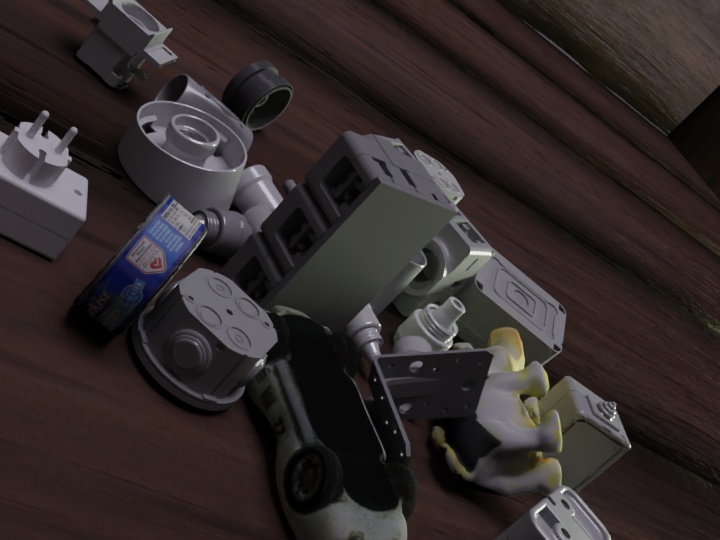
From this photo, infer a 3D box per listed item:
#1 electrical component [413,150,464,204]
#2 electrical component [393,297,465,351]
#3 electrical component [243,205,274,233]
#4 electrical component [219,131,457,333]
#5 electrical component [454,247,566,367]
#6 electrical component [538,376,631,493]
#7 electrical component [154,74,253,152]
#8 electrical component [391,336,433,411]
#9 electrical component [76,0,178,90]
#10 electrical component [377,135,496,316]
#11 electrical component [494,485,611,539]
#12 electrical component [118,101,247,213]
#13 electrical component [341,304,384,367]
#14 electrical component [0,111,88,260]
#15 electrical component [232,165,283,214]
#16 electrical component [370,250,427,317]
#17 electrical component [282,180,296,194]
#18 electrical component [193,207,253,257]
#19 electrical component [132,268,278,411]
[{"bbox_3d":[0.071,-0.089,1.188,0.080,0.051,0.080,36,23,-18],"label":"electrical component"},{"bbox_3d":[0.062,0.049,0.903,0.043,0.062,0.043,36,23,-18],"label":"electrical component"},{"bbox_3d":[-0.073,-0.024,0.839,0.040,0.040,0.046,27,22,-36],"label":"electrical component"},{"bbox_3d":[-0.019,-0.021,0.773,0.089,0.150,0.061,16,35,-48],"label":"electrical component"},{"bbox_3d":[0.136,0.042,1.033,0.113,0.057,0.078,38,35,-12],"label":"electrical component"},{"bbox_3d":[0.175,0.135,0.894,0.062,0.096,0.061,35,23,-21],"label":"electrical component"},{"bbox_3d":[-0.138,-0.130,0.909,0.077,0.044,0.079,40,4,-36],"label":"electrical component"},{"bbox_3d":[0.042,0.079,0.845,0.044,0.044,0.065,38,18,-14],"label":"electrical component"},{"bbox_3d":[-0.197,-0.189,0.891,0.081,0.064,0.042,42,21,-4],"label":"electrical component"},{"bbox_3d":[0.037,-0.041,0.989,0.150,0.089,0.062,52,23,20],"label":"electrical component"},{"bbox_3d":[0.128,0.196,0.752,0.053,0.059,0.095,50,22,16],"label":"electrical component"},{"bbox_3d":[-0.138,-0.083,0.833,0.099,0.064,0.099,23,31,-14],"label":"electrical component"},{"bbox_3d":[0.002,0.051,0.835,0.035,0.035,0.061,14,39,-51],"label":"electrical component"},{"bbox_3d":[-0.198,-0.062,0.641,0.083,0.075,0.047,30,25,-29],"label":"electrical component"},{"bbox_3d":[-0.083,-0.056,0.881,0.046,0.040,0.040,55,24,14],"label":"electrical component"},{"bbox_3d":[0.000,0.000,0.867,0.079,0.077,0.044,28,27,-32],"label":"electrical component"},{"bbox_3d":[-0.050,-0.055,0.941,0.035,0.035,0.061,16,32,-49],"label":"electrical component"},{"bbox_3d":[-0.110,-0.030,0.790,0.061,0.035,0.035,14,36,-48],"label":"electrical component"},{"bbox_3d":[-0.095,0.042,0.661,0.080,0.051,0.080,36,23,-18],"label":"electrical component"}]
